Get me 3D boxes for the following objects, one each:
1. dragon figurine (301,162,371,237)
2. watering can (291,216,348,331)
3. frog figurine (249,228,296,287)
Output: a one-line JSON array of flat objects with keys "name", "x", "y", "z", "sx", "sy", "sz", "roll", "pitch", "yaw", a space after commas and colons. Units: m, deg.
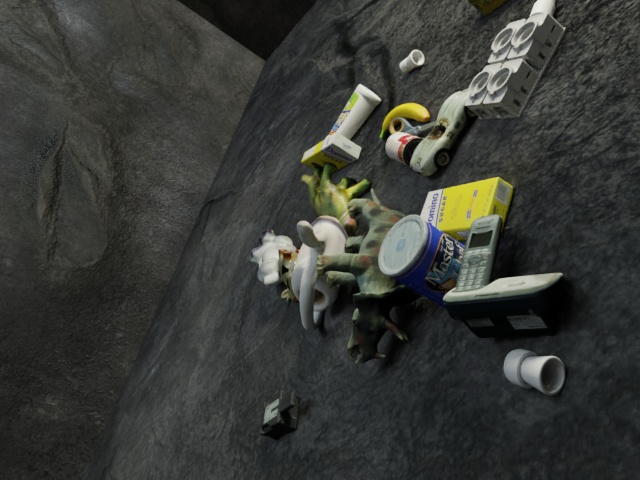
[{"name": "dragon figurine", "x": 0.004, "y": -0.067, "z": 1.333, "sx": 0.121, "sy": 0.244, "sz": 0.410, "roll": 21, "pitch": -6, "yaw": -22}, {"name": "watering can", "x": -0.001, "y": 0.036, "z": 1.070, "sx": 0.104, "sy": 0.339, "sz": 0.230, "roll": 9, "pitch": 44, "yaw": 9}, {"name": "frog figurine", "x": -0.118, "y": 0.064, "z": 1.421, "sx": 0.121, "sy": 0.137, "sz": 0.162, "roll": 42, "pitch": 7, "yaw": -44}]
